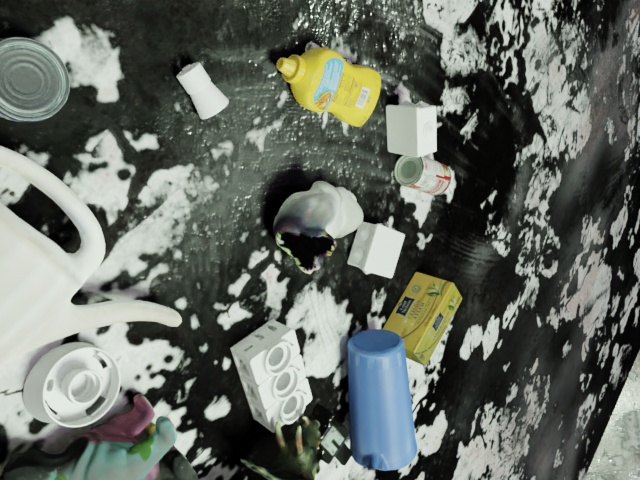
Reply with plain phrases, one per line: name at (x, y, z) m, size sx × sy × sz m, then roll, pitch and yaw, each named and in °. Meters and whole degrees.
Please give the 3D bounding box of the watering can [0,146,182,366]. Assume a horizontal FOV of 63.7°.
watering can at (-0.308, 0.060, 0.533) m, size 0.104 × 0.227 × 0.341 m, roll 15°, pitch -31°, yaw 46°

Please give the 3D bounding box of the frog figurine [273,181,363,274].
frog figurine at (0.002, -0.041, 0.816) m, size 0.123 × 0.134 × 0.163 m, roll 21°, pitch 49°, yaw 12°

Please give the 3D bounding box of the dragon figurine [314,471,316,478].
dragon figurine at (-0.003, 0.518, 0.932) m, size 0.415 × 0.240 × 0.122 m, roll -26°, pitch 18°, yaw -30°
